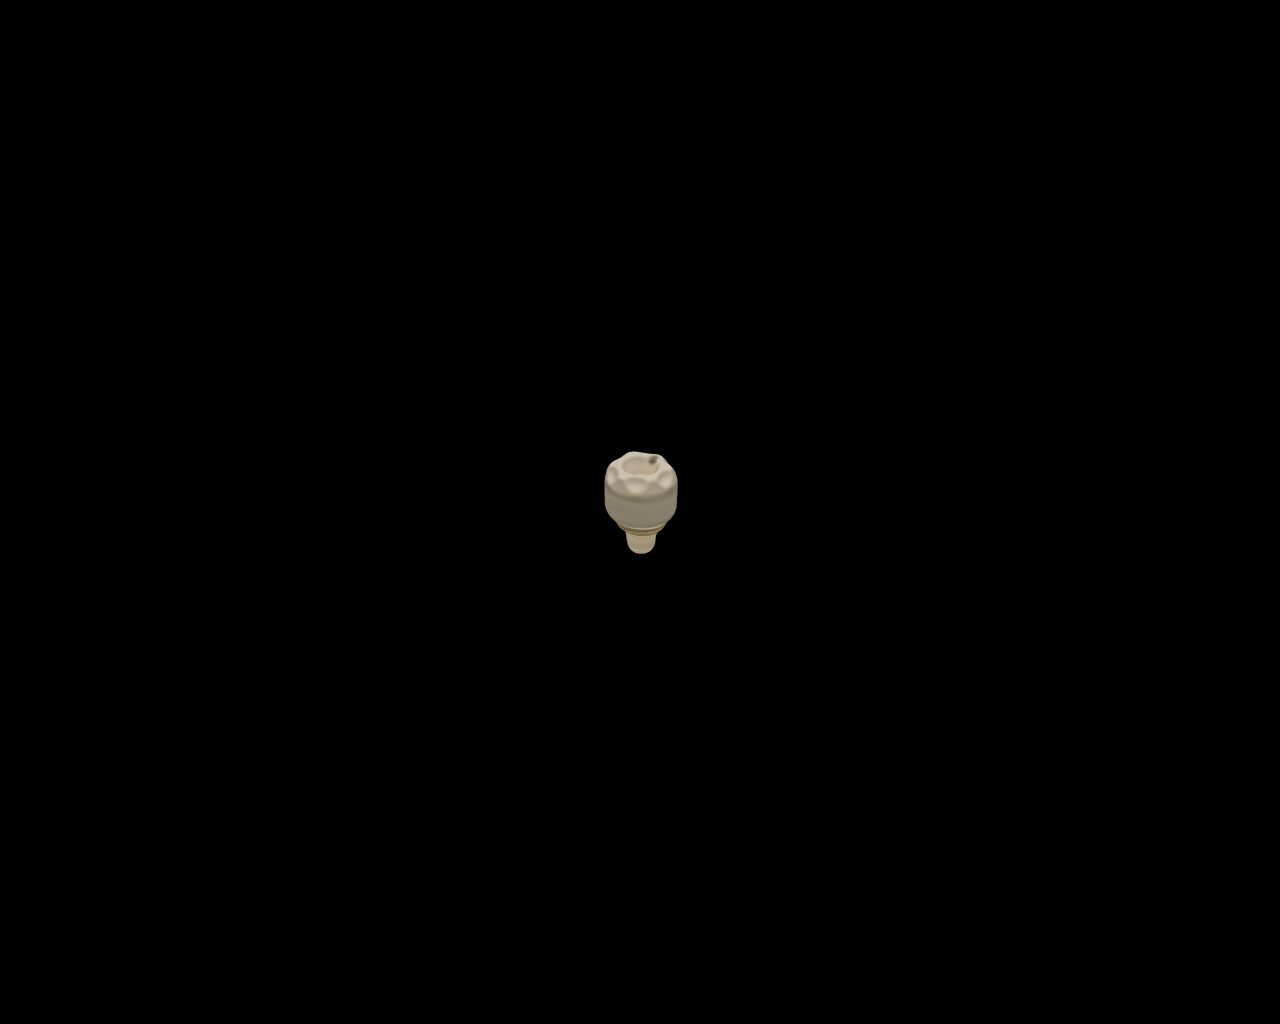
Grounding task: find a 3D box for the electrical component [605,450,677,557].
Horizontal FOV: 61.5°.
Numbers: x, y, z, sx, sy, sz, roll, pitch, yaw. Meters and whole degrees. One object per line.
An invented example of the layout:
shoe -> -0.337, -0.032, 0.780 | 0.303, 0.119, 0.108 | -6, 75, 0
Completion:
electrical component -> 0.001, -0.003, 0.650 | 0.043, 0.062, 0.043 | 0, 32, 0
